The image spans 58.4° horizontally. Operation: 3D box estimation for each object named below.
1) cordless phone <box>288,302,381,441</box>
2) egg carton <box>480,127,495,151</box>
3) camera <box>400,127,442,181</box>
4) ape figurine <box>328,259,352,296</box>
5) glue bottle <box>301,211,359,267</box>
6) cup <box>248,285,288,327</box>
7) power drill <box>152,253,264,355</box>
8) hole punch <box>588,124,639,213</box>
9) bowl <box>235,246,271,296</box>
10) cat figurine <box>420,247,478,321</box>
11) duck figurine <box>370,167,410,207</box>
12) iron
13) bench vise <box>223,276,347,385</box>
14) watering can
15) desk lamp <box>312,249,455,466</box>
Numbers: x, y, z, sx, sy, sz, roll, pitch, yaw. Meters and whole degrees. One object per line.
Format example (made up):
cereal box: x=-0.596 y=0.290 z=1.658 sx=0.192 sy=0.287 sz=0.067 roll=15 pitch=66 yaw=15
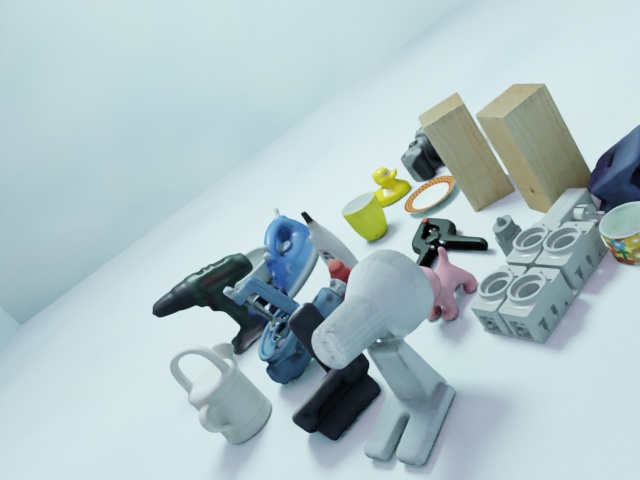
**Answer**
cordless phone: x=-0.010 y=0.194 z=0.862 sx=0.148 sy=0.185 sz=0.094 roll=-47 pitch=23 yaw=-22
egg carton: x=0.413 y=-0.240 z=1.252 sx=0.107 sy=0.069 sz=0.150 roll=-33 pitch=21 yaw=12
camera: x=0.282 y=-0.223 z=1.384 sx=0.143 sy=0.101 sz=0.136 roll=-44 pitch=22 yaw=-15
ape figurine: x=0.047 y=0.078 z=1.145 sx=0.078 sy=0.092 sz=0.076 roll=-36 pitch=21 yaw=5
glue bottle: x=0.011 y=0.004 z=1.241 sx=0.078 sy=0.173 sz=0.037 roll=-9 pitch=35 yaw=51
cup: x=-0.087 y=0.160 z=1.186 sx=0.091 sy=0.095 sz=0.117 roll=-35 pitch=21 yaw=7
power drill: x=-0.219 y=0.148 z=1.263 sx=0.230 sy=0.209 sz=0.075 roll=-43 pitch=22 yaw=-13
hole punch: x=0.460 y=-0.110 z=0.873 sx=0.100 sy=0.091 sz=0.109 roll=-16 pitch=30 yaw=44
bowl: x=-0.178 y=0.095 z=1.496 sx=0.167 sy=0.075 sz=0.167 roll=-32 pitch=22 yaw=15
cat figurine: x=0.179 y=0.068 z=0.918 sx=0.067 sy=0.118 sz=0.128 roll=-6 pitch=37 yaw=54
duck figurine: x=0.161 y=-0.139 z=1.424 sx=0.104 sy=0.086 sz=0.077 roll=-28 pitch=23 yaw=24
iron: x=-0.092 y=0.027 z=1.406 sx=0.118 sy=0.142 sz=0.258 roll=-28 pitch=23 yaw=23
bench vise: x=-0.058 y=0.126 z=1.033 sx=0.208 sy=0.220 sz=0.121 roll=-46 pitch=22 yaw=-20
watering can: x=-0.182 y=0.253 z=1.004 sx=0.101 sy=0.194 sz=0.172 roll=-37 pitch=21 yaw=0
desk lamp: x=0.088 y=0.147 z=0.761 sx=0.117 sy=0.214 sz=0.203 roll=-15 pitch=30 yaw=45
